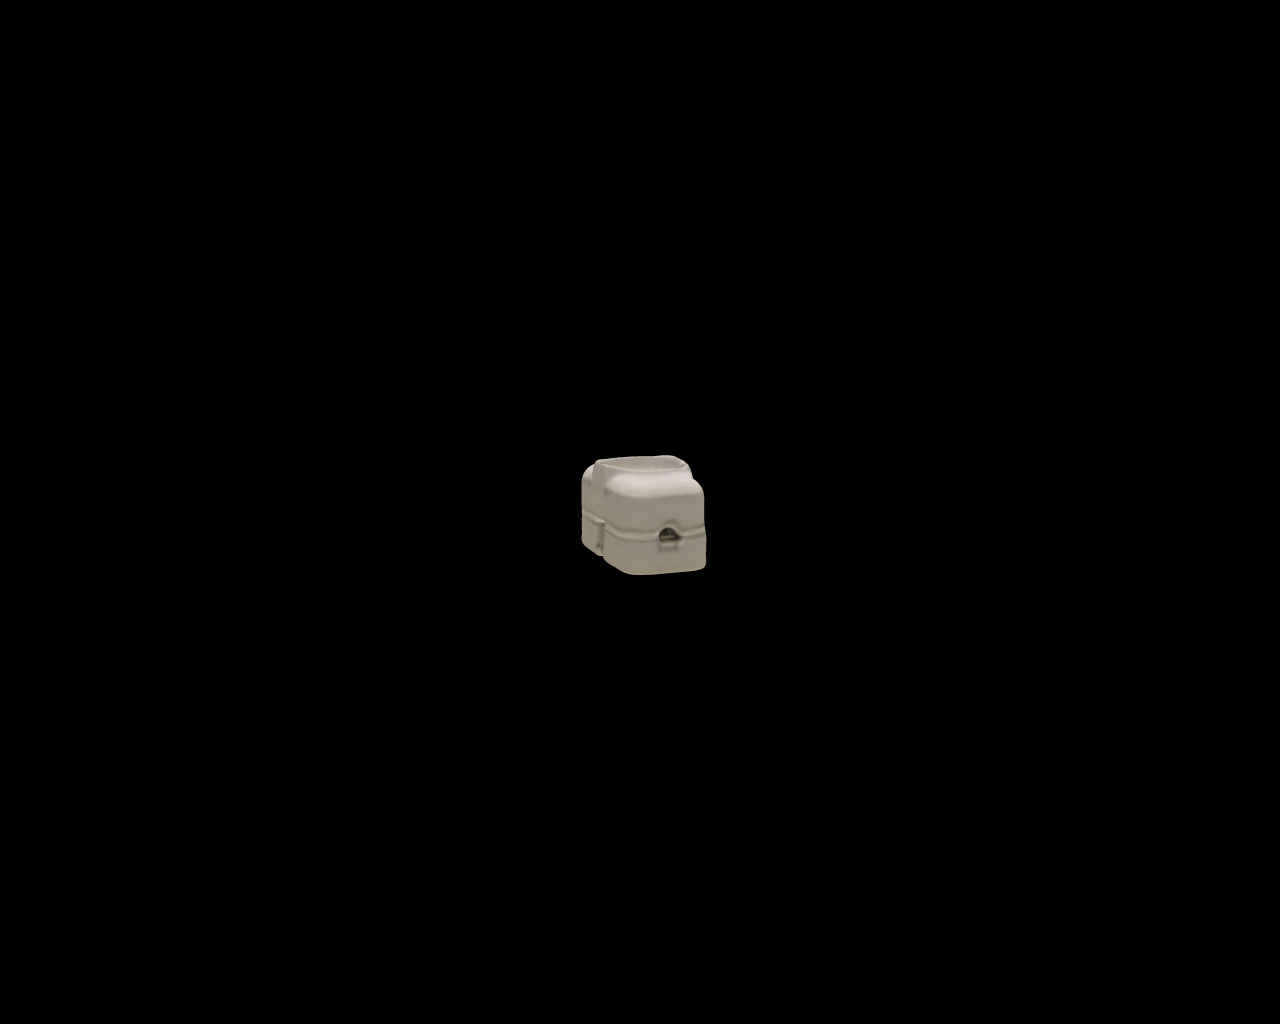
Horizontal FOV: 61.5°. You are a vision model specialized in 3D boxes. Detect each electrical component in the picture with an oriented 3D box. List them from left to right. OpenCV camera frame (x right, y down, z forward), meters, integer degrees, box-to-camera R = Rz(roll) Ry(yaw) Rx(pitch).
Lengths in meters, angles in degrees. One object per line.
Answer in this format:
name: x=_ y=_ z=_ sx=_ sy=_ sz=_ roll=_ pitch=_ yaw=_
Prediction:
electrical component: x=0.001 y=-0.003 z=0.650 sx=0.054 sy=0.059 sz=0.095 roll=-4 pitch=13 yaw=-19
